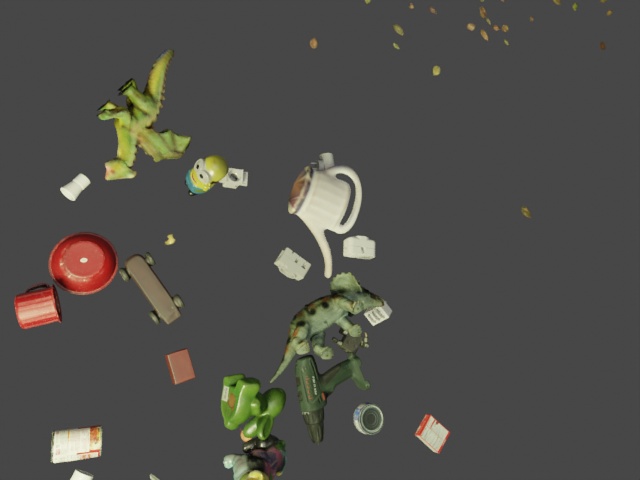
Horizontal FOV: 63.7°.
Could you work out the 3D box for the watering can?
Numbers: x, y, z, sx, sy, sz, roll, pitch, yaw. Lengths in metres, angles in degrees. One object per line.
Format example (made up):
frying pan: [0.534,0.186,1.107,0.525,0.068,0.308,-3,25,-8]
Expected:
watering can: [0.005,-0.079,1.565,0.223,0.103,0.351,22,77,-16]

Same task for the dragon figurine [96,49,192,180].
dragon figurine: [-0.468,-0.332,1.442,0.239,0.122,0.417,48,63,-25]
